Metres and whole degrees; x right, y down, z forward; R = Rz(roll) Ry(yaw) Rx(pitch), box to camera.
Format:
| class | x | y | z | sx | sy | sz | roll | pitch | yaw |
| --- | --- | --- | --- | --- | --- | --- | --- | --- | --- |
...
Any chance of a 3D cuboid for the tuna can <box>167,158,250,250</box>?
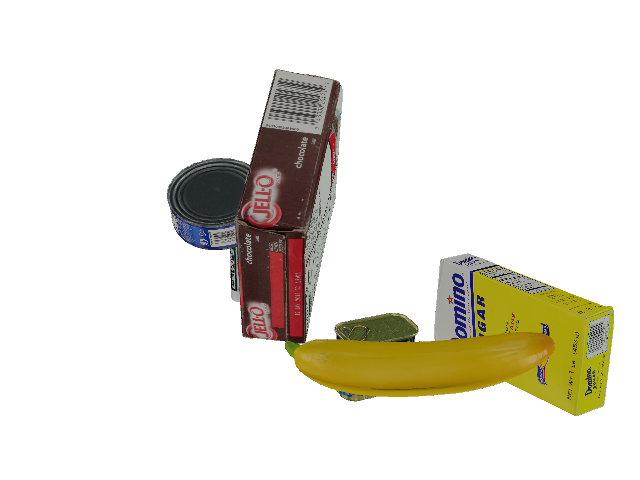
| class | x | y | z | sx | sy | sz | roll | pitch | yaw |
| --- | --- | --- | --- | --- | --- | --- | --- | --- | --- |
| tuna can | -0.090 | -0.032 | 0.940 | 0.086 | 0.086 | 0.034 | 0 | -44 | 3 |

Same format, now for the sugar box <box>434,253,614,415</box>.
| class | x | y | z | sx | sy | sz | roll | pitch | yaw |
| --- | --- | --- | --- | --- | --- | --- | --- | --- | --- |
| sugar box | 0.177 | 0.080 | 0.960 | 0.048 | 0.093 | 0.176 | -12 | 22 | -38 |

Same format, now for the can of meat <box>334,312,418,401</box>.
| class | x | y | z | sx | sy | sz | roll | pitch | yaw |
| --- | --- | --- | --- | --- | --- | --- | --- | --- | --- |
| can of meat | 0.066 | 0.145 | 1.321 | 0.101 | 0.084 | 0.057 | -9 | 28 | -25 |

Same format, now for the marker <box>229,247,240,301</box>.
| class | x | y | z | sx | sy | sz | roll | pitch | yaw |
| --- | --- | --- | --- | --- | --- | --- | --- | --- | --- |
| marker | -0.094 | 0.016 | 1.213 | 0.020 | 0.121 | 0.020 | 0 | 33 | -1 |

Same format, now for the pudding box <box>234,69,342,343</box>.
| class | x | y | z | sx | sy | sz | roll | pitch | yaw |
| --- | --- | --- | --- | --- | --- | --- | --- | --- | --- |
| pudding box | -0.016 | -0.017 | 0.550 | 0.039 | 0.113 | 0.090 | 9 | -41 | 5 |

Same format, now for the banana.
| class | x | y | z | sx | sy | sz | roll | pitch | yaw |
| --- | --- | --- | --- | --- | --- | --- | --- | --- | --- |
| banana | 0.065 | 0.083 | 0.752 | 0.198 | 0.037 | 0.069 | 0 | 28 | 11 |
